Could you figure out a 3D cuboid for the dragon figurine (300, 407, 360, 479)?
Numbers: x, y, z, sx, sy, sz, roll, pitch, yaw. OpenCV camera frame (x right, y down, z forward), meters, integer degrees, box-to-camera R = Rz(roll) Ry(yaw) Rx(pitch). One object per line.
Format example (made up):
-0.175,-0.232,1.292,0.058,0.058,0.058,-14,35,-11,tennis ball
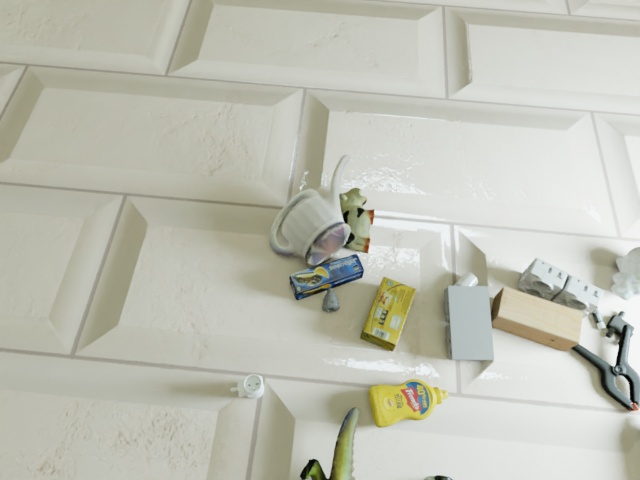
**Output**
0.054,0.612,1.137,0.243,0.120,0.416,39,68,0,dragon figurine

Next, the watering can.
0.004,-0.073,1.457,0.347,0.102,0.228,-45,56,3,watering can

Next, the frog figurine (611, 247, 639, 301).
0.872,0.090,1.425,0.159,0.120,0.140,-21,31,-3,frog figurine
